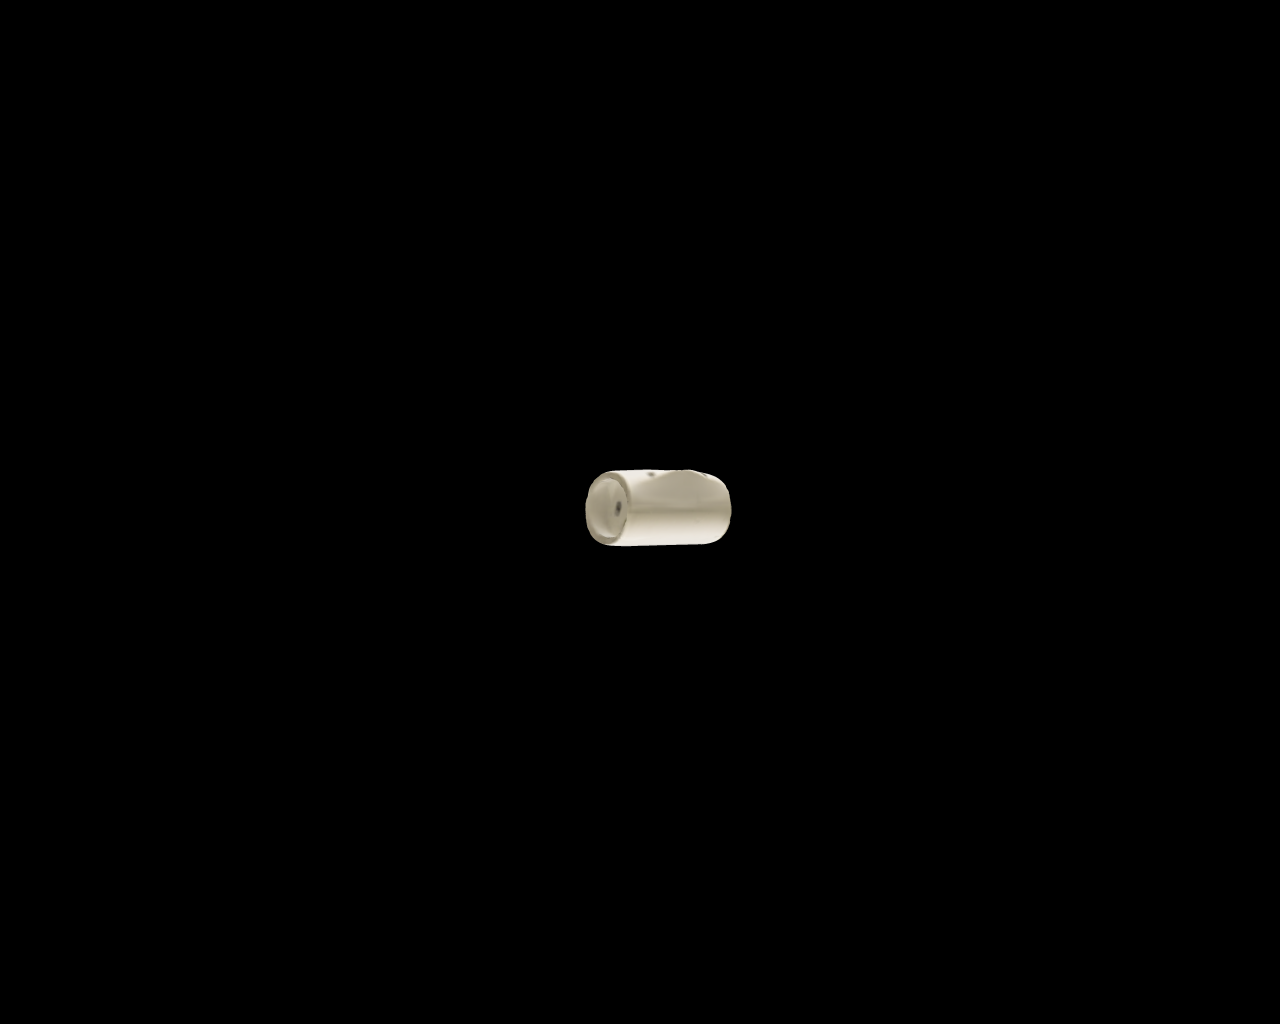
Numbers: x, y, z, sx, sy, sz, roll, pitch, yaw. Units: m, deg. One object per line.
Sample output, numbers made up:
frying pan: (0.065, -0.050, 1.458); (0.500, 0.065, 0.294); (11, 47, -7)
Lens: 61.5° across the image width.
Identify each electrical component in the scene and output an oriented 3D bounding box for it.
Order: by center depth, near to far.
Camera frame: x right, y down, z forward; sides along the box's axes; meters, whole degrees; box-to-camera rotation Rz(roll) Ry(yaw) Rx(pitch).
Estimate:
electrical component: (0.001, -0.003, 0.650); (0.077, 0.043, 0.079); (0, 0, -37)
